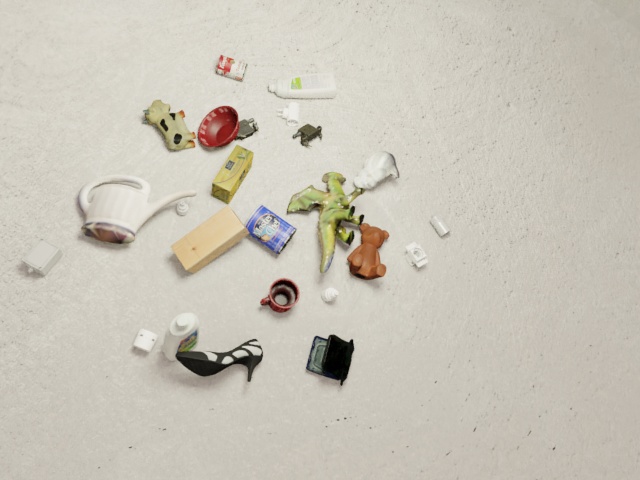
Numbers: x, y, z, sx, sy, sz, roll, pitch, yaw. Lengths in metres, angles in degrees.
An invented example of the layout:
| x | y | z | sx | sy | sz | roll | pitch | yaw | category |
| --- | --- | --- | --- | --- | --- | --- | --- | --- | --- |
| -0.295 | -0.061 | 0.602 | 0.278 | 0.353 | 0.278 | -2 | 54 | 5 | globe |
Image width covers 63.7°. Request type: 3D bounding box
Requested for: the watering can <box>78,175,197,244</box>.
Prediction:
| x | y | z | sx | sy | sz | roll | pitch | yaw | category |
| --- | --- | --- | --- | --- | --- | --- | --- | --- | --- |
| -0.560 | -0.091 | 1.537 | 0.348 | 0.102 | 0.229 | 7 | 63 | 2 | watering can |

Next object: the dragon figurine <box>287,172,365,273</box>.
| x | y | z | sx | sy | sz | roll | pitch | yaw | category |
| --- | --- | --- | --- | --- | --- | --- | --- | --- | --- |
| 0.005 | -0.085 | 1.693 | 0.244 | 0.119 | 0.419 | 17 | 53 | 23 | dragon figurine |

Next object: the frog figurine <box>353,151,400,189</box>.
| x | y | z | sx | sy | sz | roll | pitch | yaw | category |
| --- | --- | --- | --- | --- | --- | --- | --- | --- | --- |
| 0.187 | -0.246 | 1.811 | 0.160 | 0.120 | 0.140 | -14 | 37 | -11 | frog figurine |
